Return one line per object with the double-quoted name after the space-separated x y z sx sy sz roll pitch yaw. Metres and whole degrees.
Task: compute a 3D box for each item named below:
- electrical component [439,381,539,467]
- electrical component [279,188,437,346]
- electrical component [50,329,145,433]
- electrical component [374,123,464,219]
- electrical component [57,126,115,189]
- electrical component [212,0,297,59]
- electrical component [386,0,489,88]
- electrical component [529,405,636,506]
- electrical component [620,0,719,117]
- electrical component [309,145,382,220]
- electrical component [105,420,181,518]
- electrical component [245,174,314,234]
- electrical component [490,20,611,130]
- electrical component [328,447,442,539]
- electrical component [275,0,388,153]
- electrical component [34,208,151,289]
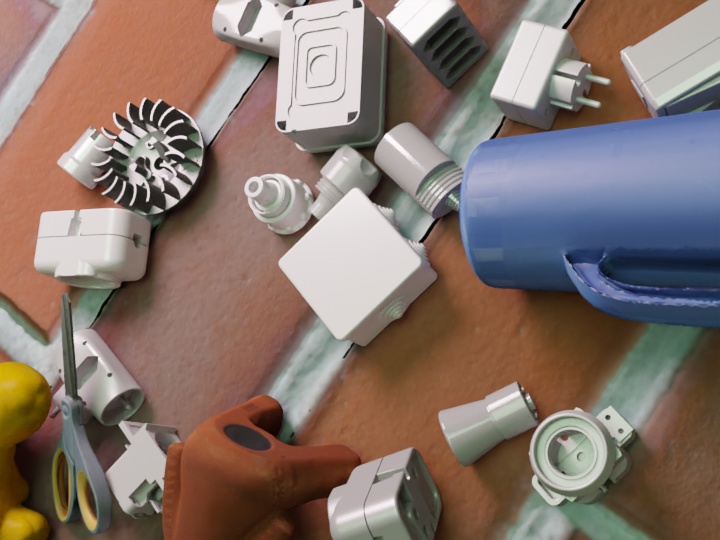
0.095 0.108 0.776 0.065 0.044 0.044 -28 67 10 "electrical component"
0.000 0.000 0.842 0.100 0.048 0.099 -44 63 8 "electrical component"
-0.236 0.105 0.923 0.079 0.043 0.077 -48 63 6 "electrical component"
0.053 -0.074 0.841 0.043 0.043 0.081 -47 63 6 "electrical component"
-0.248 -0.104 0.987 0.040 0.040 0.046 37 87 27 "electrical component"
-0.079 -0.229 0.942 0.077 0.043 0.079 21 86 27 "electrical component"
0.051 -0.198 0.853 0.047 0.083 0.075 -43 64 8 "electrical component"
0.149 0.127 0.736 0.078 0.057 0.058 -45 63 7 "electrical component"
0.245 -0.145 0.764 0.096 0.062 0.061 -31 66 14 "electrical component"
-0.015 -0.067 0.870 0.043 0.043 0.062 43 97 27 "electrical component"
-0.172 0.164 0.879 0.064 0.042 0.081 -46 63 9 "electrical component"
-0.071 -0.059 0.881 0.048 0.062 0.048 -8 73 26 "electrical component"
0.150 -0.142 0.814 0.077 0.047 0.065 22 86 27 "electrical component"
0.016 0.173 0.761 0.059 0.095 0.053 -23 100 17 "electrical component"
-0.021 -0.158 0.889 0.078 0.057 0.113 -4 75 23 "electrical component"
-0.237 -0.018 0.950 0.095 0.054 0.059 -2 76 24 "electrical component"
